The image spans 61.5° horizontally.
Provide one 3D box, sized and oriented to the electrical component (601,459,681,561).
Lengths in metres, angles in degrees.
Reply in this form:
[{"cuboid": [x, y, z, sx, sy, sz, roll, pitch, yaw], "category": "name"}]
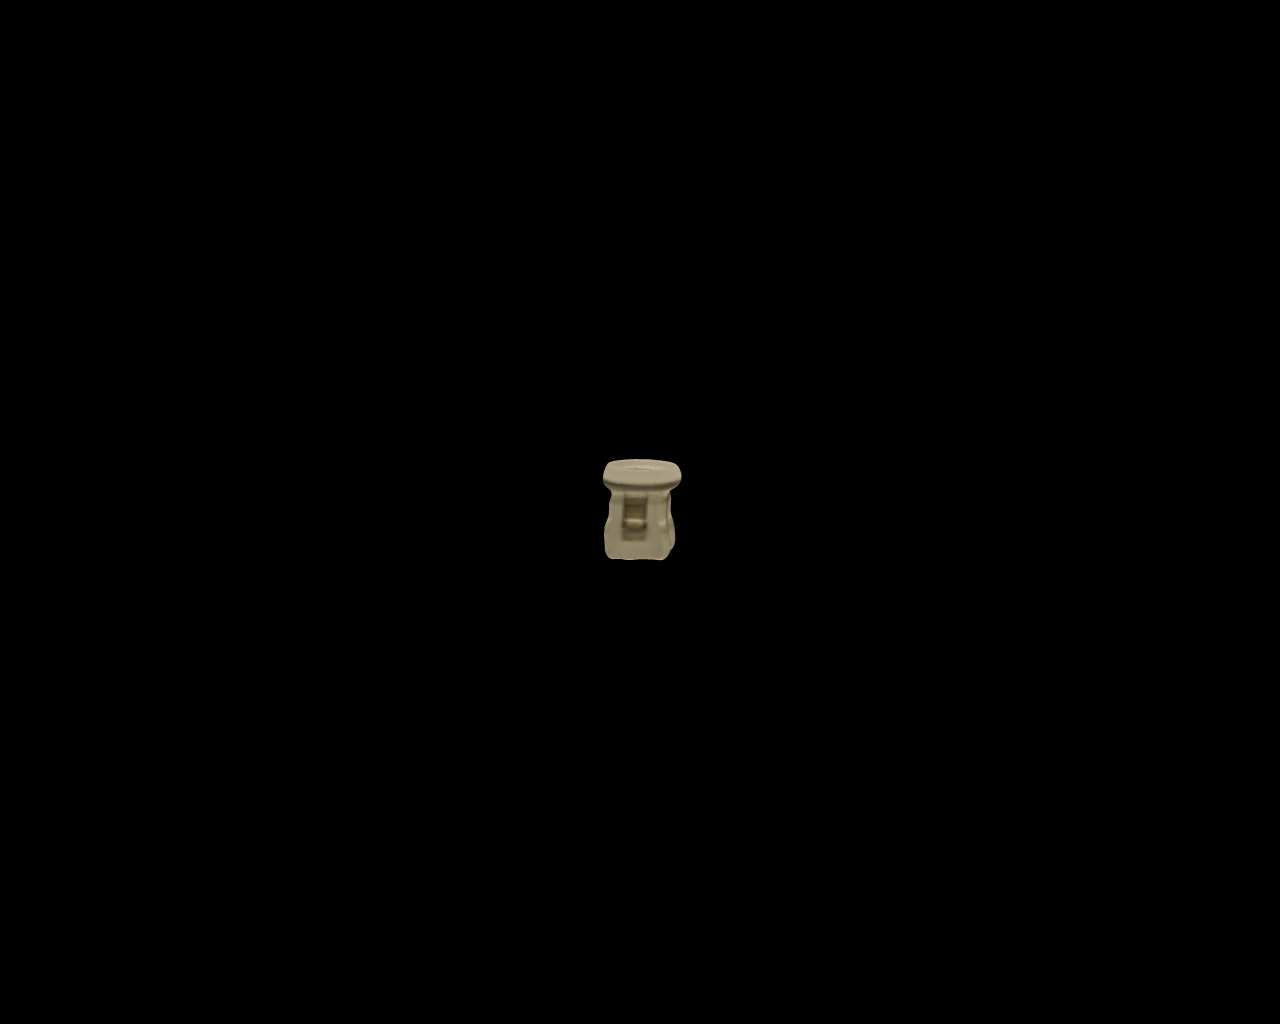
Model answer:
[{"cuboid": [0.001, -0.003, 0.650, 0.048, 0.055, 0.066, 1, 9, 7], "category": "electrical component"}]
